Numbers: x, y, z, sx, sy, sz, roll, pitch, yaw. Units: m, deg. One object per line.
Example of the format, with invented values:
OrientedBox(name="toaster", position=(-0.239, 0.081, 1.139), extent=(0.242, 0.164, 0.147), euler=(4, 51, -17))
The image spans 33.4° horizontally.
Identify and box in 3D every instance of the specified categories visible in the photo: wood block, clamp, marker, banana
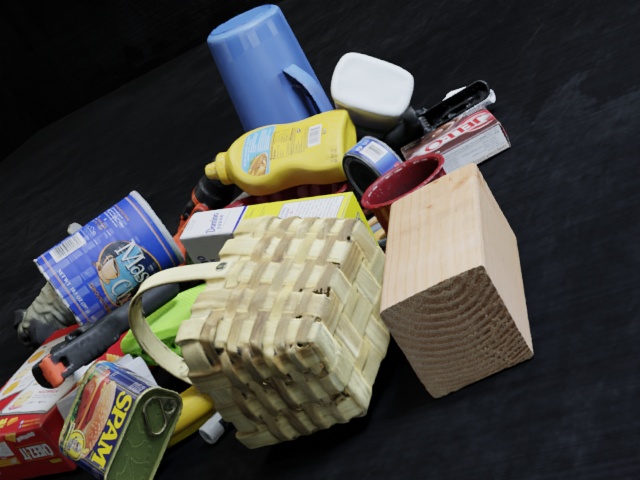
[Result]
OrientedBox(name="wood block", position=(0.113, 0.027, 0.894), extent=(0.090, 0.091, 0.206), euler=(-27, 20, 17))
OrientedBox(name="clamp", position=(-0.221, 0.096, 1.055), extent=(0.164, 0.036, 0.210), euler=(-33, 5, 4))
OrientedBox(name="clamp", position=(0.135, -0.146, 1.306), extent=(0.120, 0.039, 0.172), euler=(-18, -5, -15))
OrientedBox(name="marker", position=(-0.066, 0.143, 1.000), extent=(0.121, 0.020, 0.020), euler=(-44, 22, -29))
OrientedBox(name="banana", position=(-0.131, 0.162, 1.028), extent=(0.198, 0.037, 0.069), euler=(-31, 21, 3))

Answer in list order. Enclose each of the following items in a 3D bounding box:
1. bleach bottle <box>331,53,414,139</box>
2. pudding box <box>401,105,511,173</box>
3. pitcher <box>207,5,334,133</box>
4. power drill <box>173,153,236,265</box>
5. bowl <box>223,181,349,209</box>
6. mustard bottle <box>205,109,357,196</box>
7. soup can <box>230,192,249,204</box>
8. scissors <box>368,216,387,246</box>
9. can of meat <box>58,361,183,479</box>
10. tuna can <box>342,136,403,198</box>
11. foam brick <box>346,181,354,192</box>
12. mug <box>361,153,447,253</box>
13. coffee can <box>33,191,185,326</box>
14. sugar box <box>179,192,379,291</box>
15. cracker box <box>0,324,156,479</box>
OrientedBox(name="bleach bottle", position=(0.061, -0.177, 1.408), extent=(0.251, 0.102, 0.068), euler=(117, 170, -85))
OrientedBox(name="pudding box", position=(0.155, -0.107, 1.234), extent=(0.113, 0.039, 0.090), euler=(-30, 18, 6))
OrientedBox(name="pitcher", position=(-0.050, -0.191, 1.451), extent=(0.149, 0.243, 0.145), euler=(-20, 21, 17))
OrientedBox(name="power drill", position=(-0.171, -0.008, 1.381), extent=(0.185, 0.057, 0.187), euler=(-62, -2, 39))
OrientedBox(name="bowl", position=(-0.039, -0.024, 1.274), extent=(0.162, 0.055, 0.162), euler=(-13, 13, 3))
OrientedBox(name="mustard bottle", position=(-0.053, -0.101, 1.312), extent=(0.192, 0.058, 0.096), euler=(-10, 52, 20))
OrientedBox(name="soup can", position=(-0.063, -0.048, 1.390), extent=(0.102, 0.068, 0.069), euler=(-41, 21, -23))
OrientedBox(name="scissors", position=(0.028, 0.019, 1.162), extent=(0.201, 0.016, 0.096), euler=(-36, 19, -8))
OrientedBox(name="can of meat", position=(-0.185, 0.170, 0.977), extent=(0.084, 0.057, 0.102), euler=(20, 86, 41))
OrientedBox(name="tuna can", position=(0.065, -0.075, 1.226), extent=(0.033, 0.086, 0.086), euler=(-41, 20, -19))
OrientedBox(name="foam brick", position=(0.012, -0.094, 1.371), extent=(0.053, 0.078, 0.051), euler=(-31, 20, 10))
OrientedBox(name="mug", position=(0.090, -0.023, 1.064), extent=(0.117, 0.081, 0.093), euler=(-25, 20, 20))
OrientedBox(name="coffee can", position=(-0.242, 0.024, 1.228), extent=(0.140, 0.103, 0.103), euler=(-36, 19, -12))
OrientedBox(name="sugar box", position=(-0.036, 0.009, 1.015), extent=(0.176, 0.093, 0.048), euler=(-4, 42, 29))
OrientedBox(name="cracker box", position=(-0.285, 0.173, 1.193), extent=(0.164, 0.072, 0.213), euler=(-18, 23, 35))
